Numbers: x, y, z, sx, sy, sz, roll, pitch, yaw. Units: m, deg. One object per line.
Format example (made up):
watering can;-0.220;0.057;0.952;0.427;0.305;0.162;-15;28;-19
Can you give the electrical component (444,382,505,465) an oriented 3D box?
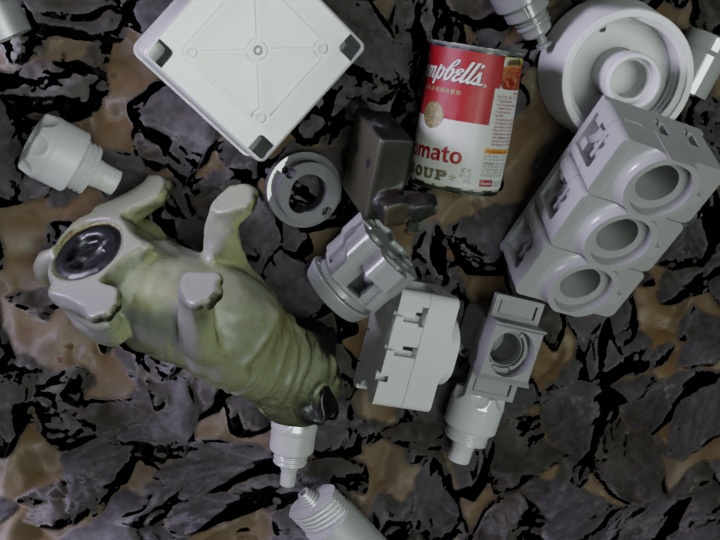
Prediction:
electrical component;0.087;0.122;0.848;0.043;0.043;0.062;12;102;-21

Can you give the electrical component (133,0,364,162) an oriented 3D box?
electrical component;-0.073;-0.147;0.713;0.109;0.056;0.108;42;88;-23

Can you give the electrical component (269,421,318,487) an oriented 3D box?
electrical component;-0.051;0.134;0.810;0.035;0.035;0.061;2;106;-19

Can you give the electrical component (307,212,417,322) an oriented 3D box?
electrical component;0.000;0.000;0.771;0.057;0.078;0.058;-42;114;15

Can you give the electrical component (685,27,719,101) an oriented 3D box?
electrical component;0.262;-0.159;0.833;0.040;0.040;0.046;20;103;-22

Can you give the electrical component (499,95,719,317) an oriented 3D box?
electrical component;0.183;-0.040;0.791;0.089;0.061;0.150;14;129;-22

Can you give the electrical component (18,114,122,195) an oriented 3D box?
electrical component;-0.187;-0.071;0.703;0.062;0.043;0.043;28;94;-25

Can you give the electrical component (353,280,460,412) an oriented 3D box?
electrical component;0.038;0.056;0.809;0.056;0.050;0.089;11;101;-21

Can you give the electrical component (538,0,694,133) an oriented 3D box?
electrical component;0.191;-0.143;0.789;0.108;0.060;0.108;-2;110;-6

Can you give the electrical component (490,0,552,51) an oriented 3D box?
electrical component;0.116;-0.194;0.773;0.040;0.040;0.078;-35;113;-7

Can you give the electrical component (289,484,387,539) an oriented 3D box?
electrical component;-0.019;0.197;0.833;0.043;0.043;0.081;-42;113;-4

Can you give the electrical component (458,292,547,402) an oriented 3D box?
electrical component;0.105;0.055;0.824;0.042;0.064;0.081;13;101;-22
